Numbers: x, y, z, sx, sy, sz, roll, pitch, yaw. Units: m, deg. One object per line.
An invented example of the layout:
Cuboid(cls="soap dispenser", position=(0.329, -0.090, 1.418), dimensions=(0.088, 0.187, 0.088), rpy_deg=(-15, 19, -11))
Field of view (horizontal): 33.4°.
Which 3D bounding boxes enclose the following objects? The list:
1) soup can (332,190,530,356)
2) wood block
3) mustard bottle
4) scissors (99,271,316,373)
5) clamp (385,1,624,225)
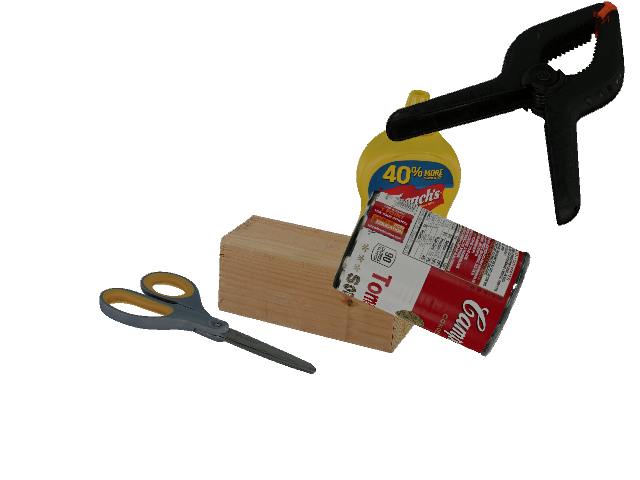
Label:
Cuboid(cls="soup can", position=(0.067, 0.019, 0.648), dimensions=(0.102, 0.068, 0.068), rpy_deg=(24, 2, 5))
Cuboid(cls="wood block", position=(-0.001, 0.046, 1.180), dimensions=(0.206, 0.091, 0.090), rpy_deg=(13, 24, 19))
Cuboid(cls="mustard bottle", position=(0.080, -0.047, 0.992), dimensions=(0.096, 0.192, 0.058), rpy_deg=(2, 27, -7))
Cuboid(cls="scissors", position=(-0.090, 0.066, 0.917), dimensions=(0.202, 0.016, 0.096), rpy_deg=(13, 27, 10))
Cuboid(cls="clamp", position=(0.177, -0.107, 0.822), dimensions=(0.165, 0.209, 0.036), rpy_deg=(38, -23, 29))
